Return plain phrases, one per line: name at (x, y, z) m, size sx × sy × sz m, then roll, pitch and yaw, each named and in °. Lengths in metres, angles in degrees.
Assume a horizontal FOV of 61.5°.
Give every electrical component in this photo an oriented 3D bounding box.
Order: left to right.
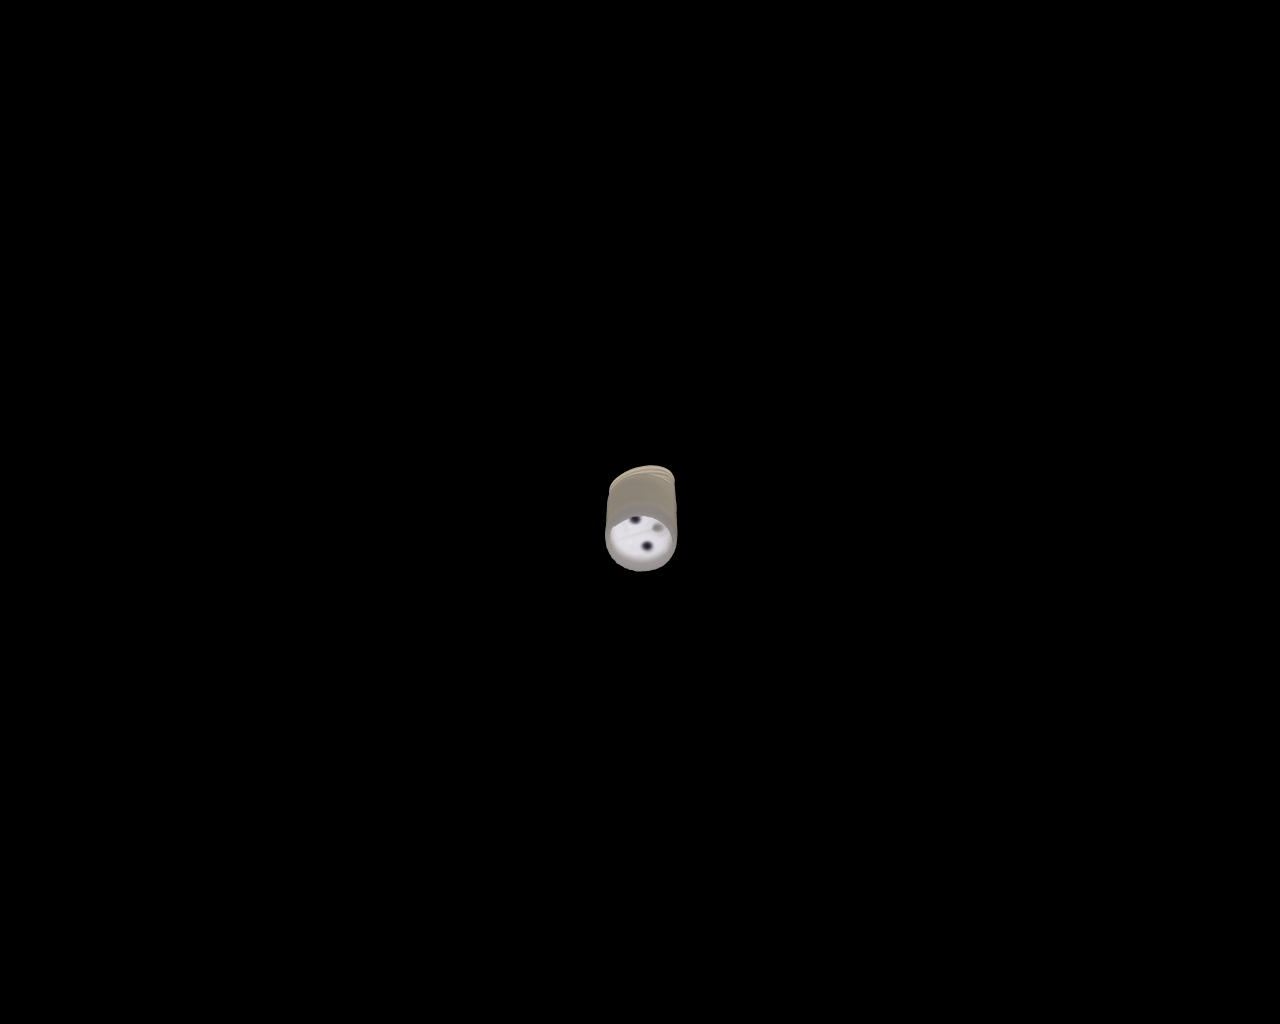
electrical component at (0.001, -0.003, 0.650) m, size 0.043 × 0.043 × 0.081 m, roll 0°, pitch 33°, yaw 0°
